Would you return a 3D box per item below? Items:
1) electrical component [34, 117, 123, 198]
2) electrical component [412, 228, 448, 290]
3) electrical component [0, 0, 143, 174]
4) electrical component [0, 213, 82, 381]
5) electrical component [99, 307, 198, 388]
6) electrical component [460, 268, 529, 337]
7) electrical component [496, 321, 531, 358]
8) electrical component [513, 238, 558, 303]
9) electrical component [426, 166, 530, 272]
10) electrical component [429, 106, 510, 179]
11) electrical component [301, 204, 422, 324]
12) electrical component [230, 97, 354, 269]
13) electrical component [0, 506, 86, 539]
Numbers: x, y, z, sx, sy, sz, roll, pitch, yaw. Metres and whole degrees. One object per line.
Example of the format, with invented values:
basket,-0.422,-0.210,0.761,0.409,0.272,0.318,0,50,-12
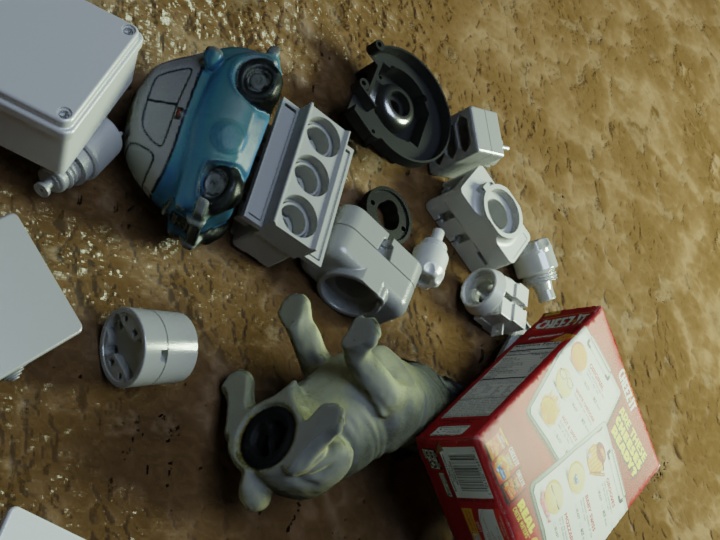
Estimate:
electrical component,-0.201,-0.079,0.757,0.040,0.040,0.078,48,47,-18
electrical component,0.065,-0.013,0.986,0.035,0.035,0.061,42,47,-24
electrical component,-0.221,-0.137,0.726,0.109,0.056,0.108,27,53,-3
electrical component,-0.239,0.025,0.674,0.100,0.048,0.099,-35,99,-45
electrical component,-0.146,0.054,0.747,0.047,0.055,0.055,4,71,-46
electrical component,0.128,0.029,1.022,0.055,0.048,0.066,36,52,-37
electrical component,0.162,0.108,1.008,0.078,0.063,0.121,51,47,-16
electrical component,0.179,0.002,1.081,0.043,0.043,0.062,-16,87,-46
electrical component,0.117,-0.048,1.034,0.089,0.056,0.050,53,46,-13
electrical component,0.114,-0.121,1.053,0.077,0.066,0.047,6,70,-42
electrical component,0.000,0.000,0.906,0.095,0.054,0.059,42,49,-23
electrical component,-0.057,-0.067,0.872,0.079,0.063,0.121,35,53,-29
electrical component,-0.198,0.201,0.642,0.100,0.048,0.099,36,52,-28
